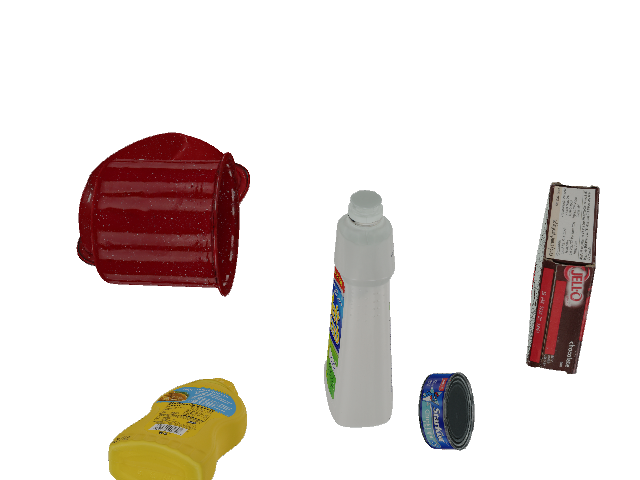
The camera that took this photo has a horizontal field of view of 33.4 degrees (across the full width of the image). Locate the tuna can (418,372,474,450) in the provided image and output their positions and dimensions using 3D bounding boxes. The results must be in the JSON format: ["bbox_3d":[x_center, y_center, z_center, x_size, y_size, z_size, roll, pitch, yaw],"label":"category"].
[{"bbox_3d":[0.141,0.190,1.189,0.034,0.086,0.086,-5,-2,29],"label":"tuna can"}]

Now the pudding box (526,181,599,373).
[{"bbox_3d":[0.171,0.024,0.748,0.039,0.090,0.113,8,32,9],"label":"pudding box"}]

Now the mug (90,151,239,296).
[{"bbox_3d":[-0.098,-0.011,0.702,0.081,0.093,0.117,1,0,4],"label":"mug"}]

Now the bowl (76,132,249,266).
[{"bbox_3d":[-0.144,-0.045,0.903,0.162,0.055,0.162,-18,28,10],"label":"bowl"}]

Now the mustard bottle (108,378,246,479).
[{"bbox_3d":[-0.126,0.183,1.054,0.096,0.058,0.191,7,18,15],"label":"mustard bottle"}]

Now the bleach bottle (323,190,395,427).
[{"bbox_3d":[0.039,0.059,1.019,0.068,0.251,0.102,-3,37,-4],"label":"bleach bottle"}]
